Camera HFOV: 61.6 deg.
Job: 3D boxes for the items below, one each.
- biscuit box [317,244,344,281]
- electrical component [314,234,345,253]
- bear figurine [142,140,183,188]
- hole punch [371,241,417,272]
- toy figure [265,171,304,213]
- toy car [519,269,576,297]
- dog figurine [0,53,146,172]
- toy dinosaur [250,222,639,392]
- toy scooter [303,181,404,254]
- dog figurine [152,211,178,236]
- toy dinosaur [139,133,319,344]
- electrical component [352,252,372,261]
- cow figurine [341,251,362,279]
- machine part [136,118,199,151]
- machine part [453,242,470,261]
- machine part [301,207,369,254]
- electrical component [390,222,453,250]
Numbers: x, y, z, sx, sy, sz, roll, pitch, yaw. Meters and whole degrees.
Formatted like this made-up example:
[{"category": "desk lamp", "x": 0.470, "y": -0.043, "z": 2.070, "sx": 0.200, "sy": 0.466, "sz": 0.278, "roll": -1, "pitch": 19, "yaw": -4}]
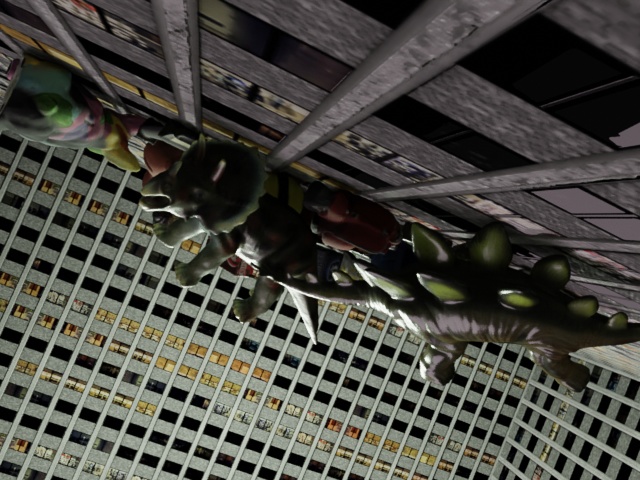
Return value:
[{"category": "biscuit box", "x": -0.062, "y": 0.022, "z": 0.926, "sx": 0.203, "sy": 0.062, "sz": 0.059, "roll": 19, "pitch": -174, "yaw": 27}, {"category": "electrical component", "x": -0.002, "y": -0.003, "z": 0.946, "sx": 0.094, "sy": 0.021, "sz": 0.063, "roll": 29, "pitch": 174, "yaw": -33}, {"category": "bear figurine", "x": -0.261, "y": -0.136, "z": 0.975, "sx": 0.120, "sy": 0.132, "sz": 0.196, "roll": 56, "pitch": 148, "yaw": 9}, {"category": "hole punch", "x": 0.126, "y": 0.047, "z": 0.924, "sx": 0.092, "sy": 0.142, "sz": 0.116, "roll": 23, "pitch": 164, "yaw": -41}, {"category": "toy figure", "x": -0.109, "y": -0.075, "z": 0.802, "sx": 0.180, "sy": 0.089, "sz": 0.082, "roll": 24, "pitch": -170, "yaw": -17}, {"category": "toy car", "x": 0.327, "y": 0.100, "z": 0.773, "sx": 0.201, "sy": 0.073, "sz": 0.056, "roll": 25, "pitch": 177, "yaw": -34}, {"category": "dog figurine", "x": -0.341, "y": -0.172, "z": 0.777, "sx": 0.219, "sy": 0.108, "sz": 0.192, "roll": 20, "pitch": 177, "yaw": -40}, {"category": "toy dinosaur", "x": 0.143, "y": 0.069, "z": 0.599, "sx": 0.472, "sy": 0.105, "sz": 0.198, "roll": -3, "pitch": 135, "yaw": 27}, {"category": "toy scooter", "x": 0.051, "y": -0.021, "z": 0.745, "sx": 0.135, "sy": 0.075, "sz": 0.183, "roll": 24, "pitch": 173, "yaw": 9}, {"category": "dog figurine", "x": -0.253, "y": -0.068, "z": 1.142, "sx": 0.173, "sy": 0.190, "sz": 0.121, "roll": 20, "pitch": 176, "yaw": 28}, {"category": "toy dinosaur", "x": -0.081, "y": 0.004, "z": 0.742, "sx": 0.404, "sy": 0.192, "sz": 0.131, "roll": 35, "pitch": -160, "yaw": -38}, {"category": "electrical component", "x": 0.073, "y": -0.001, "z": 1.135, "sx": 0.115, "sy": 0.058, "sz": 0.134, "roll": 20, "pitch": 177, "yaw": 21}, {"category": "cow figurine", "x": 0.051, "y": 0.058, "z": 1.017, "sx": 0.167, "sy": 0.068, "sz": 0.098, "roll": 24, "pitch": -142, "yaw": -10}, {"category": "machine part", "x": -0.216, "y": -0.153, "z": 0.789, "sx": 0.139, "sy": 0.039, "sz": 0.084, "roll": 18, "pitch": -177, "yaw": 42}, {"category": "machine part", "x": 0.215, "y": 0.051, "z": 0.750, "sx": 0.079, "sy": 0.079, "sz": 0.243, "roll": 22, "pitch": 178, "yaw": 20}, {"category": "machine part", "x": 0.021, "y": -0.031, "z": 0.989, "sx": 0.179, "sy": 0.056, "sz": 0.179, "roll": 24, "pitch": 176, "yaw": 2}, {"category": "electrical component", "x": 0.143, "y": 0.006, "z": 0.780, "sx": 0.102, "sy": 0.045, "sz": 0.078, "roll": 22, "pitch": 176, "yaw": 29}]
